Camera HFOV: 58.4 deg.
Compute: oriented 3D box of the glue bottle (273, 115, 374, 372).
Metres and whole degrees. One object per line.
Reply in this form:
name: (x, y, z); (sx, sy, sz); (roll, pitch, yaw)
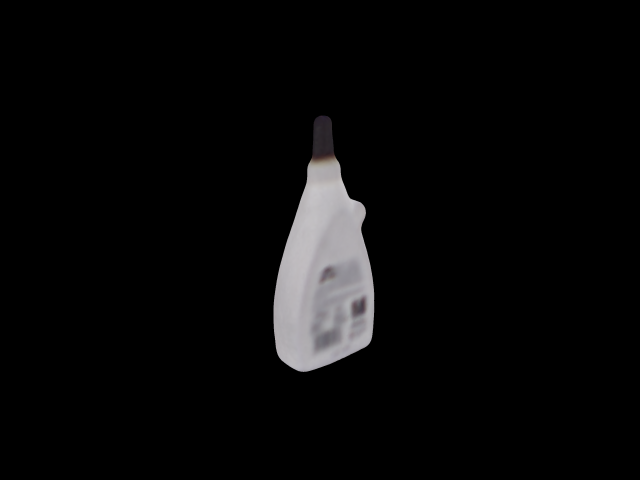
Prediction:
glue bottle: (0.004, 0.001, 0.400); (0.078, 0.173, 0.037); (-14, 22, -37)
